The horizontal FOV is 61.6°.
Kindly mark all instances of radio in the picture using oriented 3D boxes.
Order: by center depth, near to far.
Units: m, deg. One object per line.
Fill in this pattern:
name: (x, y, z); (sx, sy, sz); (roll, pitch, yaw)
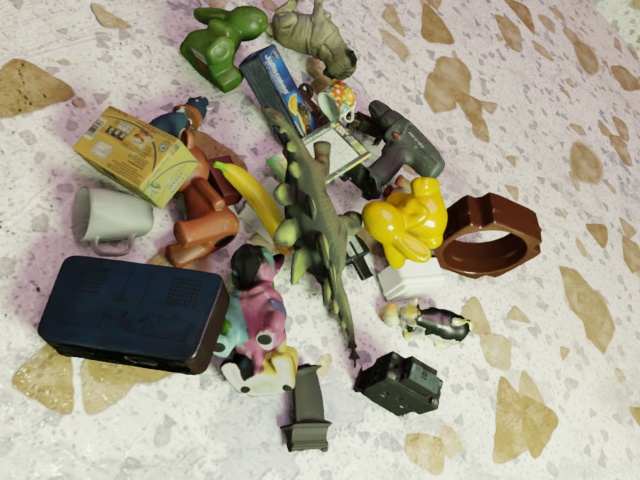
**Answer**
radio: (-0.251, 0.102, 0.735); (0.230, 0.073, 0.131); (6, 59, 6)

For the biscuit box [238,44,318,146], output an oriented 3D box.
biscuit box: (-0.077, -0.278, 1.064); (0.059, 0.063, 0.202); (-53, 124, -39)

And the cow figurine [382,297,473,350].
cow figurine: (0.207, 0.157, 1.033); (0.167, 0.098, 0.068); (19, 63, -22)

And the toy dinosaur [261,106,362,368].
toy dinosaur: (-0.002, -0.003, 0.910); (0.470, 0.105, 0.198); (66, 26, -24)

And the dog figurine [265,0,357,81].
dog figurine: (-0.020, -0.428, 1.190); (0.121, 0.172, 0.190); (36, 35, -68)

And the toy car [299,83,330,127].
toy car: (-0.008, -0.259, 1.155); (0.089, 0.053, 0.202); (-39, 90, -36)

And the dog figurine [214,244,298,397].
dog figurine: (-0.097, 0.114, 0.864); (0.219, 0.109, 0.191); (-88, 162, -52)

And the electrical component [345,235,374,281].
electrical component: (0.057, 0.028, 1.041); (0.075, 0.048, 0.119); (-24, 80, -38)

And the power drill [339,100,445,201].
power drill: (0.131, -0.184, 1.126); (0.232, 0.086, 0.207); (44, 55, 17)

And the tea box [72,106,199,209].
tea box: (-0.287, -0.131, 0.834); (0.170, 0.068, 0.098); (30, 76, 26)

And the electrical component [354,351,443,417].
electrical component: (0.140, 0.247, 0.919); (0.115, 0.134, 0.058); (30, 53, -12)

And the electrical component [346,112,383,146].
electrical component: (0.101, -0.254, 1.226); (0.102, 0.045, 0.078); (14, 30, -28)

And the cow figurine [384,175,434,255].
cow figurine: (0.182, -0.031, 1.131); (0.127, 0.085, 0.195); (27, 53, -9)

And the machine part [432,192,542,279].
machine part: (0.342, -0.006, 1.136); (0.201, 0.201, 0.087); (20, 54, -21)

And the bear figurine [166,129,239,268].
bear figurine: (-0.219, -0.072, 0.882); (0.132, 0.120, 0.196); (-26, 79, -34)

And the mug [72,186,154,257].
mug: (-0.311, -0.027, 0.825); (0.107, 0.081, 0.109); (1, 60, -41)

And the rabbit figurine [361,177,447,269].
rabbit figurine: (0.147, -0.029, 1.000); (0.173, 0.122, 0.162); (-3, 81, -41)

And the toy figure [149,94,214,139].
toy figure: (-0.256, -0.216, 0.976); (0.064, 0.058, 0.154); (48, 46, -8)

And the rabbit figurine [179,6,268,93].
rabbit figurine: (-0.183, -0.399, 1.072); (0.159, 0.121, 0.170); (35, 72, 33)

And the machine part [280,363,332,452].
machine part: (-0.023, 0.269, 0.870); (0.084, 0.039, 0.139); (9, 62, -22)
